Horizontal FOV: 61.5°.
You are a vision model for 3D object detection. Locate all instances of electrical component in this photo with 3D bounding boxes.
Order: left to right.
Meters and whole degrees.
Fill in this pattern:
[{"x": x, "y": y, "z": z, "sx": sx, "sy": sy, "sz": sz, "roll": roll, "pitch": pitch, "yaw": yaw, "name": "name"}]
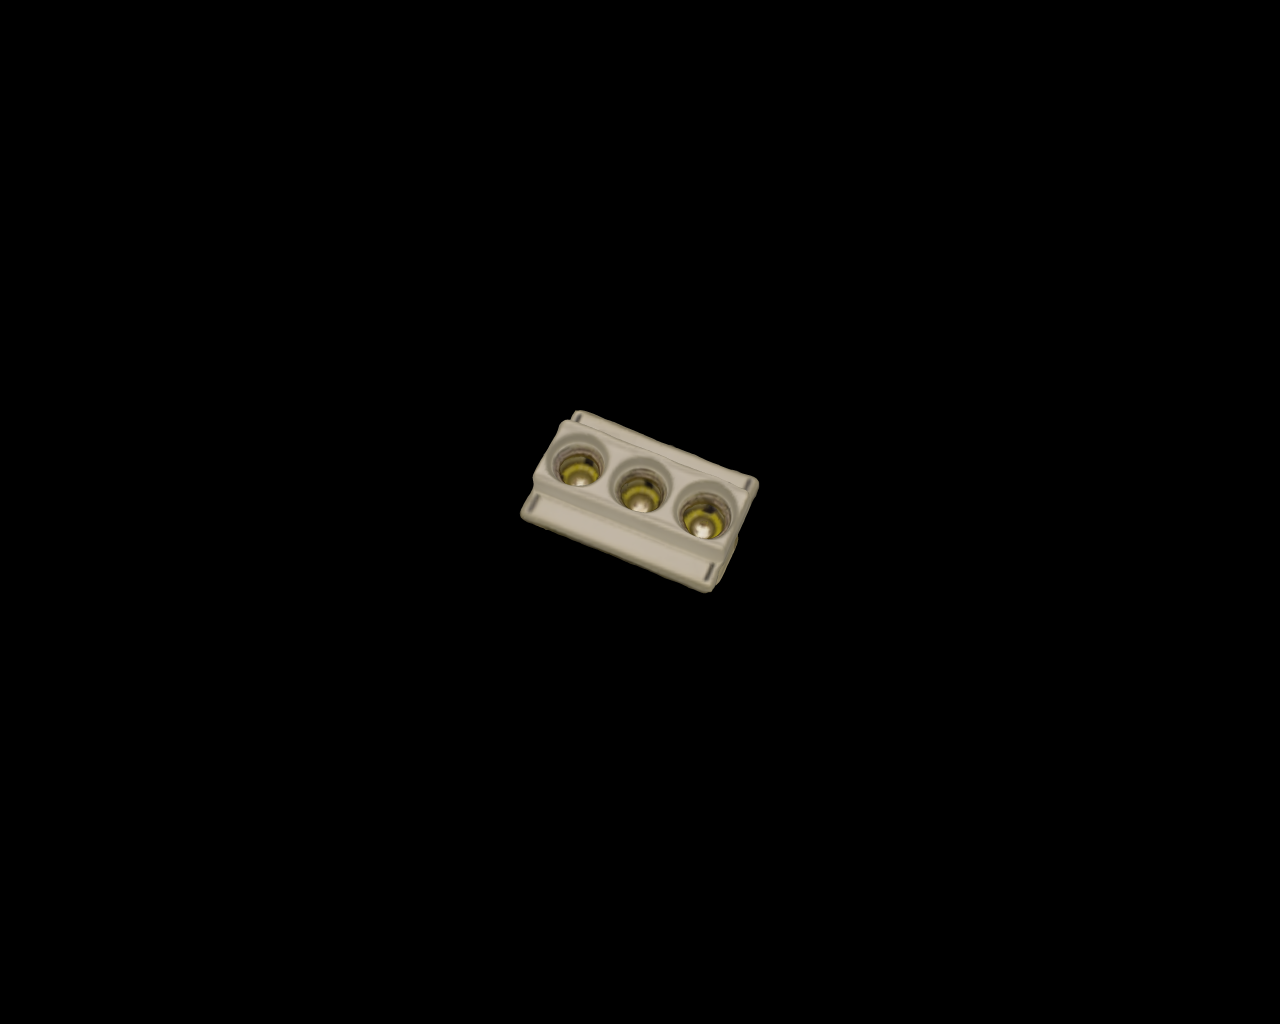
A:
[{"x": 0.001, "y": -0.003, "z": 0.650, "sx": 0.121, "sy": 0.079, "sz": 0.063, "roll": 22, "pitch": -24, "yaw": 10, "name": "electrical component"}]
